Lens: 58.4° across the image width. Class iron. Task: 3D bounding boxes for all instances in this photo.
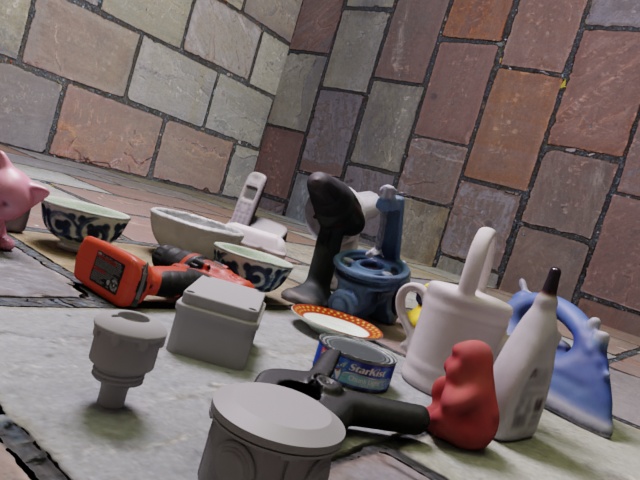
[{"bbox_3d":[0.319,0.144,0.777,0.119,0.141,0.257,15,4,-18],"label":"iron"}]

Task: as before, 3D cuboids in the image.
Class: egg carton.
[{"bbox_3d":[-0.142,0.012,1.180,0.150,0.069,0.107,16,4,-4],"label":"egg carton"}]

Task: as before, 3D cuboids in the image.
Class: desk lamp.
[{"bbox_3d":[0.050,-0.005,1.164,0.117,0.213,0.204,19,5,30],"label":"desk lamp"}]

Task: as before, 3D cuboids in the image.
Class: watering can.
[{"bbox_3d":[0.176,0.082,0.657,0.172,0.194,0.101,17,4,3],"label":"watering can"}]

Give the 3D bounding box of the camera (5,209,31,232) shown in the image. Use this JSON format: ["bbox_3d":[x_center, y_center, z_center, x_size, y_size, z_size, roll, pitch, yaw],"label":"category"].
[{"bbox_3d":[-0.493,-0.080,0.793,0.136,0.101,0.144,20,5,34],"label":"camera"}]

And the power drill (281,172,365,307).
[{"bbox_3d":[0.009,0.003,0.933,0.075,0.208,0.230,18,4,18],"label":"power drill"}]

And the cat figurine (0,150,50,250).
[{"bbox_3d":[-0.395,-0.051,0.686,0.127,0.118,0.067,18,4,16],"label":"cat figurine"}]

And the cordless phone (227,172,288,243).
[{"bbox_3d":[-0.138,-0.058,1.316,0.147,0.185,0.094,18,5,21],"label":"cordless phone"}]

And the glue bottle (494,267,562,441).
[{"bbox_3d":[0.207,0.110,0.563,0.078,0.173,0.037,13,6,-42],"label":"glue bottle"}]

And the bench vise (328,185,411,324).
[{"bbox_3d":[0.094,0.023,0.930,0.121,0.220,0.208,18,4,13],"label":"bench vise"}]

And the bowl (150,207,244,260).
[{"bbox_3d":[-0.221,-0.001,0.998,0.167,0.075,0.167,17,4,-1],"label":"bowl"}]

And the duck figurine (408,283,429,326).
[{"bbox_3d":[0.187,0.117,0.987,0.077,0.086,0.104,17,4,1],"label":"duck figurine"}]

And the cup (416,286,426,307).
[{"bbox_3d":[0.178,0.122,0.822,0.117,0.095,0.092,20,6,40],"label":"cup"}]

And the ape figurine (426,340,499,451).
[{"bbox_3d":[0.126,0.132,0.507,0.076,0.092,0.078,19,5,27],"label":"ape figurine"}]
